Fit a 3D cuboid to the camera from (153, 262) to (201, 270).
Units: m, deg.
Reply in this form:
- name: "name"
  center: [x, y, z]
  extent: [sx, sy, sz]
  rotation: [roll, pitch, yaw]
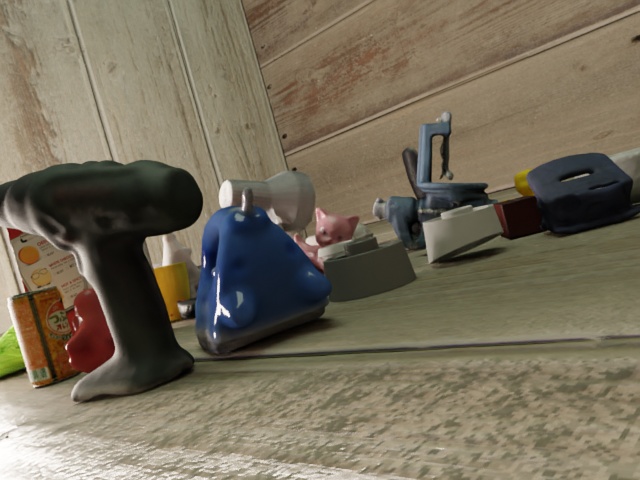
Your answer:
- name: "camera"
  center: [-0.266, 0.084, 1.094]
  extent: [0.136, 0.101, 0.143]
  rotation: [-15, 2, 15]

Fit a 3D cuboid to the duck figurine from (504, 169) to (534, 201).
- name: "duck figurine"
  center: [0.356, -0.077, 0.978]
  extent: [0.078, 0.086, 0.104]
  rotation: [-17, 3, -44]

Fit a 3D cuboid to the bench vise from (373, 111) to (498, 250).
- name: "bench vise"
  center: [0.190, -0.101, 0.992]
  extent: [0.207, 0.220, 0.121]
  rotation: [-16, 2, -4]

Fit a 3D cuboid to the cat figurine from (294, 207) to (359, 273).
- name: "cat figurine"
  center: [0.009, 0.003, 0.959]
  extent: [0.127, 0.118, 0.067]
  rotation: [-14, 3, 35]

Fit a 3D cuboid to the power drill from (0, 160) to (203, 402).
- name: "power drill"
  center: [-0.195, 0.028, 0.505]
  extent: [0.229, 0.208, 0.076]
  rotation: [-15, 2, 23]

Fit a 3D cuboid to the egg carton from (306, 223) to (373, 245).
- name: "egg carton"
  center: [0.038, 0.011, 1.224]
  extent: [0.107, 0.069, 0.150]
  rotation: [-17, 3, -41]

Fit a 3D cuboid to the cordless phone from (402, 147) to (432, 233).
- name: "cordless phone"
  center: [0.196, -0.089, 1.132]
  extent: [0.094, 0.185, 0.147]
  rotation: [-16, 2, -10]

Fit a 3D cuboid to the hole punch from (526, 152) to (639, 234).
- name: "hole punch"
  center: [0.323, -0.061, 0.708]
  extent: [0.108, 0.091, 0.101]
  rotation: [-15, 2, 9]

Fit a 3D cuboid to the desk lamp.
- name: "desk lamp"
  center: [-0.098, -0.021, 1.091]
  extent: [0.204, 0.213, 0.117]
  rotation: [-17, 3, -37]

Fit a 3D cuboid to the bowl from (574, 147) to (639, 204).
- name: "bowl"
  center: [0.451, -0.092, 0.815]
  extent: [0.167, 0.075, 0.167]
  rotation: [-15, 2, 1]

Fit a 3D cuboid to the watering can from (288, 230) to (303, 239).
- name: "watering can"
  center: [-0.112, -0.014, 1.298]
  extent: [0.100, 0.194, 0.173]
  rotation: [-14, 2, 27]

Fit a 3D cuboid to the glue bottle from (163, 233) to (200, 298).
- name: "glue bottle"
  center: [-0.255, 0.046, 1.026]
  extent: [0.078, 0.173, 0.037]
  rotation: [-17, 3, -41]

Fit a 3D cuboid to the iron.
- name: "iron"
  center: [-0.092, 0.031, 0.606]
  extent: [0.119, 0.141, 0.257]
  rotation: [-16, 2, -26]

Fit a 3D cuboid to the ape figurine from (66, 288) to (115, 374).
- name: "ape figurine"
  center: [-0.237, 0.097, 0.617]
  extent: [0.078, 0.092, 0.076]
  rotation: [-17, 3, -43]
